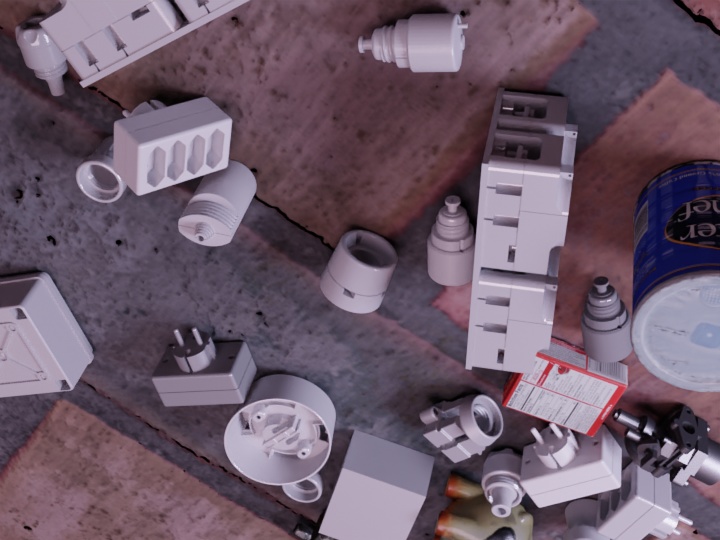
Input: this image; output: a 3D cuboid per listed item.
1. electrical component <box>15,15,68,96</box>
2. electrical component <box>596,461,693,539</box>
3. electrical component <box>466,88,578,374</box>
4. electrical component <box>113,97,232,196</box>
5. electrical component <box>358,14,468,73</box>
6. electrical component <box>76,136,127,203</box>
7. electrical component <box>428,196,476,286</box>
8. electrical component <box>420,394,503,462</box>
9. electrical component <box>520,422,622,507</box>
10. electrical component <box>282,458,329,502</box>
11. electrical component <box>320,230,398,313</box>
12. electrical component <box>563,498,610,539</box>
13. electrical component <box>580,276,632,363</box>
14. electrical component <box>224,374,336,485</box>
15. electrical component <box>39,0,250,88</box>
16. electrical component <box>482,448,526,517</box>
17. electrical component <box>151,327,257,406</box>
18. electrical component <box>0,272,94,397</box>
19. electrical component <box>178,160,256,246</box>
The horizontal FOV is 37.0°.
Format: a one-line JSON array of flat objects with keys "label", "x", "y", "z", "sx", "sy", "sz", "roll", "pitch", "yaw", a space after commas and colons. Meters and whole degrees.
[{"label": "electrical component", "x": -0.243, "y": -0.164, "z": 0.835, "sx": 0.035, "sy": 0.035, "sz": 0.061, "roll": 2, "pitch": 130, "yaw": 14}, {"label": "electrical component", "x": 0.270, "y": 0.224, "z": 0.996, "sx": 0.077, "sy": 0.047, "sz": 0.065, "roll": 26, "pitch": 130, "yaw": -7}, {"label": "electrical component", "x": 0.121, "y": -0.025, "z": 0.800, "sx": 0.060, "sy": 0.105, "sz": 0.186, "roll": 7, "pitch": 129, "yaw": 9}, {"label": "electrical component", "x": -0.156, "y": -0.107, "z": 0.837, "sx": 0.076, "sy": 0.083, "sz": 0.047, "roll": 42, "pitch": 138, "yaw": 31}, {"label": "electrical component", "x": 0.038, "y": -0.160, "z": 0.758, "sx": 0.078, "sy": 0.040, "sz": 0.040, "roll": 2, "pitch": 128, "yaw": 14}, {"label": "electrical component", "x": -0.205, "y": -0.084, "z": 0.880, "sx": 0.040, "sy": 0.046, "sz": 0.040, "roll": 7, "pitch": 129, "yaw": 9}, {"label": "electrical component", "x": 0.074, "y": -0.023, "z": 0.857, "sx": 0.040, "sy": 0.040, "sz": 0.078, "roll": 5, "pitch": 128, "yaw": 11}, {"label": "electrical component", "x": 0.096, "y": 0.141, "z": 0.979, "sx": 0.066, "sy": 0.048, "sz": 0.055, "roll": 43, "pitch": 133, "yaw": -19}, {"label": "electrical component", "x": 0.182, "y": 0.165, "z": 0.973, "sx": 0.083, "sy": 0.047, "sz": 0.075, "roll": -22, "pitch": 119, "yaw": 29}, {"label": "electrical component", "x": -0.052, "y": 0.199, "z": 1.064, "sx": 0.040, "sy": 0.046, "sz": 0.040, "roll": 7, "pitch": 129, "yaw": 9}, {"label": "electrical component", "x": 0.000, "y": 0.000, "z": 0.887, "sx": 0.055, "sy": 0.055, "sz": 0.047, "roll": 23, "pitch": 126, "yaw": -3}, {"label": "electrical component", "x": 0.217, "y": 0.254, "z": 1.028, "sx": 0.045, "sy": 0.055, "sz": 0.045, "roll": 7, "pitch": 129, "yaw": 9}, {"label": "electrical component", "x": 0.199, "y": 0.039, "z": 0.873, "sx": 0.040, "sy": 0.040, "sz": 0.078, "roll": -3, "pitch": 127, "yaw": 17}, {"label": "electrical component", "x": -0.073, "y": 0.150, "z": 1.018, "sx": 0.099, "sy": 0.064, "sz": 0.099, "roll": 7, "pitch": 129, "yaw": 9}, {"label": "electrical component", "x": -0.117, "y": -0.206, "z": 0.721, "sx": 0.186, "sy": 0.105, "sz": 0.060, "roll": -20, "pitch": 120, "yaw": 27}, {"label": "electrical component", "x": 0.135, "y": 0.201, "z": 1.004, "sx": 0.043, "sy": 0.062, "sz": 0.043, "roll": 7, "pitch": 129, "yaw": 9}, {"label": "electrical component", "x": -0.150, "y": 0.082, "z": 0.997, "sx": 0.083, "sy": 0.047, "sz": 0.075, "roll": -5, "pitch": 126, "yaw": 18}, {"label": "electrical component", "x": -0.329, "y": 0.063, "z": 1.024, "sx": 0.109, "sy": 0.056, "sz": 0.108, "roll": -7, "pitch": 125, "yaw": 21}, {"label": "electrical component", "x": -0.115, "y": -0.049, "z": 0.861, "sx": 0.043, "sy": 0.081, "sz": 0.043, "roll": 7, "pitch": 129, "yaw": 9}]
